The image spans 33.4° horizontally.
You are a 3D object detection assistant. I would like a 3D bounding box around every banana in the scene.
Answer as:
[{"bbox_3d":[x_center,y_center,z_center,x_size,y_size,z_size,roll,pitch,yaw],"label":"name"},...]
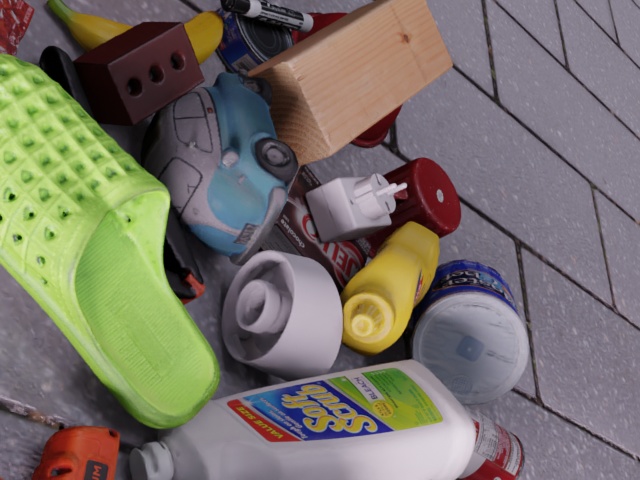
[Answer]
[{"bbox_3d":[-0.137,-0.171,0.898,0.197,0.037,0.069,-9,77,-55],"label":"banana"}]

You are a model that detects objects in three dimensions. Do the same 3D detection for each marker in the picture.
[{"bbox_3d":[-0.050,-0.213,0.996,0.120,0.020,0.020,1,67,-53],"label":"marker"}]

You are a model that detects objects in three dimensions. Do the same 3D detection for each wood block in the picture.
[{"bbox_3d":[0.022,-0.151,0.987,0.205,0.090,0.091,-38,108,-41],"label":"wood block"}]

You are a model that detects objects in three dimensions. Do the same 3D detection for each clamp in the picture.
[{"bbox_3d":[-0.167,-0.023,0.758,0.210,0.036,0.164,52,39,-14],"label":"clamp"}]

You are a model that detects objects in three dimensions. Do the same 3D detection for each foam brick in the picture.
[{"bbox_3d":[-0.140,-0.129,0.818,0.078,0.051,0.053,-39,125,-32],"label":"foam brick"}]

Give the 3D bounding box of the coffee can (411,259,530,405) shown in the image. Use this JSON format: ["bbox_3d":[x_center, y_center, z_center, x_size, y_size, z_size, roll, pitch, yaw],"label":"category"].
[{"bbox_3d":[0.137,0.082,0.994,0.103,0.103,0.140,59,10,-7],"label":"coffee can"}]

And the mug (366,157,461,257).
[{"bbox_3d":[0.079,-0.033,1.055,0.117,0.082,0.093,12,59,-50],"label":"mug"}]

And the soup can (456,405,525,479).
[{"bbox_3d":[0.134,0.190,0.991,0.102,0.069,0.068,35,43,-34],"label":"soup can"}]

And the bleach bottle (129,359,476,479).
[{"bbox_3d":[-0.013,0.148,0.771,0.250,0.068,0.103,-5,37,-34],"label":"bleach bottle"}]

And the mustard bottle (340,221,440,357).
[{"bbox_3d":[0.053,0.046,0.886,0.058,0.096,0.191,31,16,7],"label":"mustard bottle"}]

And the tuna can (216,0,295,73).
[{"bbox_3d":[-0.062,-0.191,1.015,0.086,0.034,0.086,32,45,-38],"label":"tuna can"}]

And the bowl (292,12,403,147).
[{"bbox_3d":[0.043,-0.182,1.133,0.161,0.055,0.162,32,45,-39],"label":"bowl"}]

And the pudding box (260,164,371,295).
[{"bbox_3d":[-0.006,0.001,0.956,0.113,0.039,0.090,48,36,-22],"label":"pudding box"}]

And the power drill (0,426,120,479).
[{"bbox_3d":[-0.204,0.110,0.604,0.187,0.057,0.184,34,43,-34],"label":"power drill"}]

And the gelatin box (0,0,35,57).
[{"bbox_3d":[-0.245,-0.150,0.744,0.073,0.030,0.089,38,41,-32],"label":"gelatin box"}]
